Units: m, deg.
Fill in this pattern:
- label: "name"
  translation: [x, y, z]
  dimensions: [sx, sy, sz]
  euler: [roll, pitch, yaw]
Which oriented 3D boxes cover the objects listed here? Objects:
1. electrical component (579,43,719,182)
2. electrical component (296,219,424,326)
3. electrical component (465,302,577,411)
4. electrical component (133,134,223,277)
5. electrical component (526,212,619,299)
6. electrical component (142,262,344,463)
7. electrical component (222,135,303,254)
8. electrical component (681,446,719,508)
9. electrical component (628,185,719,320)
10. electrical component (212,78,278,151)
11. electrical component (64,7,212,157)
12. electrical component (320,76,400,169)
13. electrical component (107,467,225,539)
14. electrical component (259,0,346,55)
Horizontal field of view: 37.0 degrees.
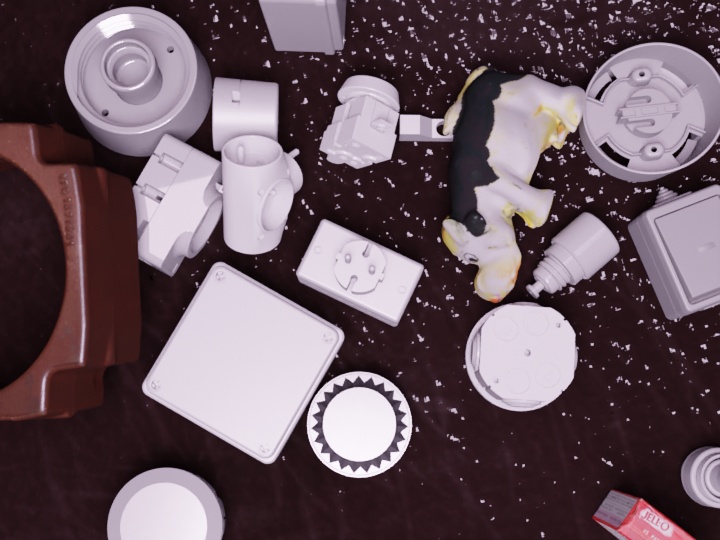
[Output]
- label: "electrical component"
  translation: [0.215, -0.116, 0.806]
  dimensions: [0.099, 0.064, 0.099]
  euler: [0, 81, 0]
- label: "electrical component"
  translation: [0.000, 0.000, 0.783]
  dimensions: [0.083, 0.075, 0.047]
  euler: [25, 83, 4]
- label: "electrical component"
  translation: [0.119, 0.062, 0.786]
  dimensions: [0.080, 0.051, 0.080]
  euler: [0, 81, 0]
- label: "electrical component"
  translation: [-0.139, -0.046, 0.803]
  dimensions: [0.056, 0.050, 0.089]
  euler: [28, 83, 5]
- label: "electrical component"
  translation: [0.157, -0.008, 0.802]
  dimensions: [0.078, 0.040, 0.040]
  euler: [-40, 84, -5]
- label: "electrical component"
  translation: [-0.083, 0.068, 0.783]
  dimensions: [0.109, 0.056, 0.108]
  euler: [29, 83, 4]
- label: "electrical component"
  translation: [-0.069, -0.064, 0.799]
  dimensions: [0.044, 0.077, 0.079]
  euler: [24, 43, 23]
- label: "electrical component"
  translation: [0.257, 0.148, 0.768]
  dimensions: [0.043, 0.062, 0.043]
  euler: [0, 82, 0]
- label: "electrical component"
  translation: [0.244, -0.019, 0.793]
  dimensions: [0.062, 0.061, 0.096]
  euler: [-21, 82, -3]
- label: "electrical component"
  translation: [-0.086, -0.117, 0.812]
  dimensions: [0.047, 0.055, 0.055]
  euler: [1, 82, -4]
- label: "electrical component"
  translation: [-0.170, -0.145, 0.812]
  dimensions: [0.108, 0.060, 0.108]
  euler: [0, 82, 0]
- label: "electrical component"
  translation: [0.003, -0.112, 0.811]
  dimensions: [0.048, 0.066, 0.055]
  euler: [24, 71, -31]
- label: "electrical component"
  translation: [-0.136, 0.181, 0.769]
  dimensions: [0.080, 0.051, 0.080]
  euler: [0, 82, 0]
- label: "electrical component"
  translation: [-0.040, -0.230, 0.801]
  dimensions: [0.056, 0.108, 0.108]
  euler: [2, 82, 3]
